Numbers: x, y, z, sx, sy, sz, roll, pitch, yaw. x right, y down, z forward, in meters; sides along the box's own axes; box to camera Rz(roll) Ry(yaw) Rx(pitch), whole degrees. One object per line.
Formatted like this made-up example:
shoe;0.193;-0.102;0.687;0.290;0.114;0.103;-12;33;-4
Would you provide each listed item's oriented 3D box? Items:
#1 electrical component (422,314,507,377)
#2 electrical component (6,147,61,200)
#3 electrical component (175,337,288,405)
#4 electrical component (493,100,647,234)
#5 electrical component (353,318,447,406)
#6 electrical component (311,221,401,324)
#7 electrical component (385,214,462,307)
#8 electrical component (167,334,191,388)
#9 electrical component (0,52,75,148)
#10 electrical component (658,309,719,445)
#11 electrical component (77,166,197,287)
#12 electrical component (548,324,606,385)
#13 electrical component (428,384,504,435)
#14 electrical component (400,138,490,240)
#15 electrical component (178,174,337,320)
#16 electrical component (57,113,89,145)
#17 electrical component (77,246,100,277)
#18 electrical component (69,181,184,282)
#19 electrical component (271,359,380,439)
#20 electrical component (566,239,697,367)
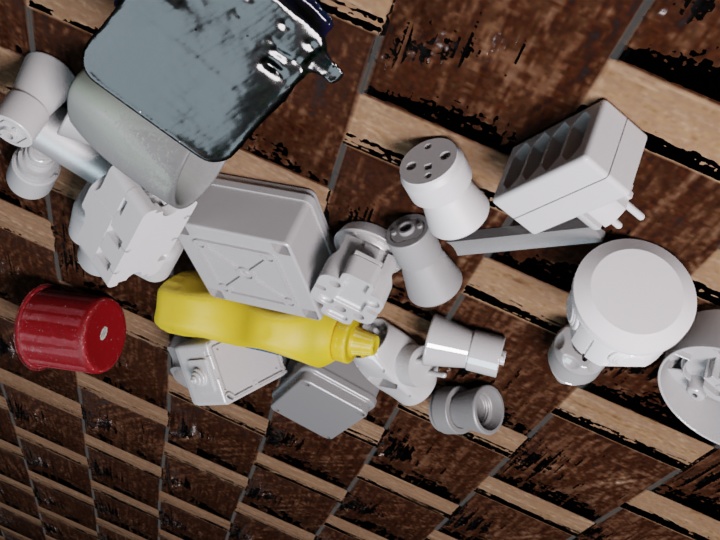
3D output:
electrical component;0.088;0.065;0.886;0.065;0.044;0.044;14;150;9
electrical component;-0.271;-0.089;0.901;0.040;0.040;0.078;32;150;-13
electrical component;-0.128;0.087;1.013;0.061;0.096;0.061;-9;101;45
electrical component;0.139;-0.050;0.651;0.076;0.047;0.083;36;149;-19
electrical component;0.041;0.083;0.940;0.079;0.043;0.077;3;145;48
electrical component;0.000;0.000;0.827;0.058;0.057;0.078;26;151;-3
electrical component;0.045;-0.009;0.796;0.044;0.044;0.065;3;140;33
electrical component;-0.156;0.090;1.093;0.050;0.055;0.089;15;150;16
electrical component;-0.244;-0.124;0.797;0.044;0.065;0.044;18;150;11
electrical component;0.260;0.075;0.748;0.099;0.064;0.099;18;150;11
electrical component;-0.171;-0.040;0.810;0.055;0.050;0.089;53;132;17
electrical component;0.166;0.069;0.831;0.043;0.043;0.062;21;152;6
electrical component;0.096;0.127;0.977;0.055;0.045;0.045;-8;138;44
electrical component;0.056;-0.053;0.710;0.045;0.045;0.055;2;144;34
electrical component;-0.080;-0.019;0.857;0.109;0.056;0.108;11;148;22
electrical component;-0.189;-0.106;0.812;0.065;0.044;0.044;29;151;-17
electrical component;-0.233;-0.025;0.972;0.045;0.045;0.055;25;151;-2
electrical component;-0.194;-0.038;0.912;0.095;0.053;0.059;28;151;-7
electrical component;-0.031;0.112;1.034;0.078;0.057;0.113;30;151;-9
electrical component;0.177;0.024;0.713;0.080;0.080;0.051;20;156;7
